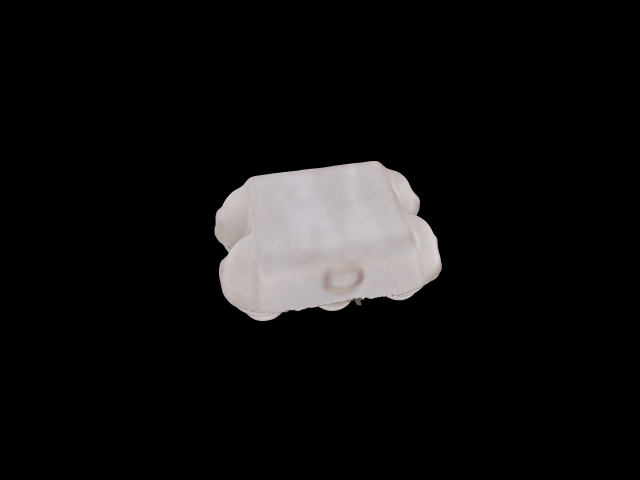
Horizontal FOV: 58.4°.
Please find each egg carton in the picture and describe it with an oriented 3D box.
[{"bbox_3d":[0.004,0.001,0.400,0.150,0.069,0.107,-9,46,-8],"label":"egg carton"}]
